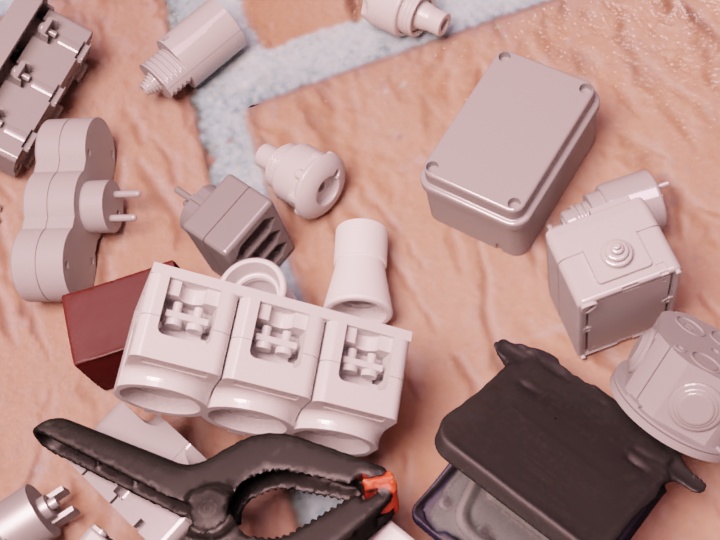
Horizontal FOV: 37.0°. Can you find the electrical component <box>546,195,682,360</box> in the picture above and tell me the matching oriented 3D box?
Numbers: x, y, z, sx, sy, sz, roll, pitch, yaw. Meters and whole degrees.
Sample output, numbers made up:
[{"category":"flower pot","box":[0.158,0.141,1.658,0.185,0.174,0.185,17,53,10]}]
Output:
[{"category":"electrical component","box":[0.146,0.000,0.634,0.062,0.096,0.061,-20,62,1]}]

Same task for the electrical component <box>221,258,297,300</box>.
[{"category":"electrical component","box":[-0.063,0.024,0.686,0.045,0.055,0.045,-4,64,9]}]

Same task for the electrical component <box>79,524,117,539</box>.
[{"category":"electrical component","box":[-0.138,0.194,0.612,0.096,0.061,0.061,31,75,24]}]

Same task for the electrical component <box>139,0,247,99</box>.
[{"category":"electrical component","box":[-0.128,-0.158,0.794,0.081,0.043,0.043,-42,64,-11]}]

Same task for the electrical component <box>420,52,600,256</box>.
[{"category":"electrical component","box":[0.099,-0.077,0.703,0.078,0.057,0.113,27,72,21]}]

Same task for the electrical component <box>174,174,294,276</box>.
[{"category":"electrical component","box":[-0.093,-0.031,0.713,0.077,0.065,0.047,33,74,23]}]

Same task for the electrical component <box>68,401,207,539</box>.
[{"category":"electrical component","box":[-0.122,0.126,0.649,0.089,0.050,0.055,37,76,24]}]

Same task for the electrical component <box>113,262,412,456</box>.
[{"category":"electrical component","box":[-0.058,0.058,0.616,0.150,0.089,0.061,16,66,-13]}]

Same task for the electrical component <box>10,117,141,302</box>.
[{"category":"electrical component","box":[-0.188,-0.044,0.744,0.074,0.052,0.138,-1,64,10]}]

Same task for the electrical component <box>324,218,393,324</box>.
[{"category":"electrical component","box":[0.000,0.000,0.694,0.044,0.044,0.065,-3,59,10]}]

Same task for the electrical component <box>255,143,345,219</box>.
[{"category":"electrical component","box":[-0.044,-0.067,0.734,0.062,0.048,0.048,31,73,30]}]

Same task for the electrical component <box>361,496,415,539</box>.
[{"category":"electrical component","box":[0.008,0.183,0.599,0.083,0.047,0.075,35,75,24]}]

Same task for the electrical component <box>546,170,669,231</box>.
[{"category":"electrical component","box":[0.157,-0.035,0.681,0.078,0.040,0.040,-18,62,2]}]

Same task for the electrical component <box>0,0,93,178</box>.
[{"category":"electrical component","box":[-0.250,-0.134,0.791,0.063,0.079,0.121,27,69,-10]}]

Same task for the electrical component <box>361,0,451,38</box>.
[{"category":"electrical component","box":[0.035,-0.189,0.778,0.062,0.043,0.043,29,73,21]}]

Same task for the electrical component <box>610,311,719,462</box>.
[{"category":"electrical component","box":[0.186,0.065,0.600,0.080,0.080,0.051,38,118,24]}]
